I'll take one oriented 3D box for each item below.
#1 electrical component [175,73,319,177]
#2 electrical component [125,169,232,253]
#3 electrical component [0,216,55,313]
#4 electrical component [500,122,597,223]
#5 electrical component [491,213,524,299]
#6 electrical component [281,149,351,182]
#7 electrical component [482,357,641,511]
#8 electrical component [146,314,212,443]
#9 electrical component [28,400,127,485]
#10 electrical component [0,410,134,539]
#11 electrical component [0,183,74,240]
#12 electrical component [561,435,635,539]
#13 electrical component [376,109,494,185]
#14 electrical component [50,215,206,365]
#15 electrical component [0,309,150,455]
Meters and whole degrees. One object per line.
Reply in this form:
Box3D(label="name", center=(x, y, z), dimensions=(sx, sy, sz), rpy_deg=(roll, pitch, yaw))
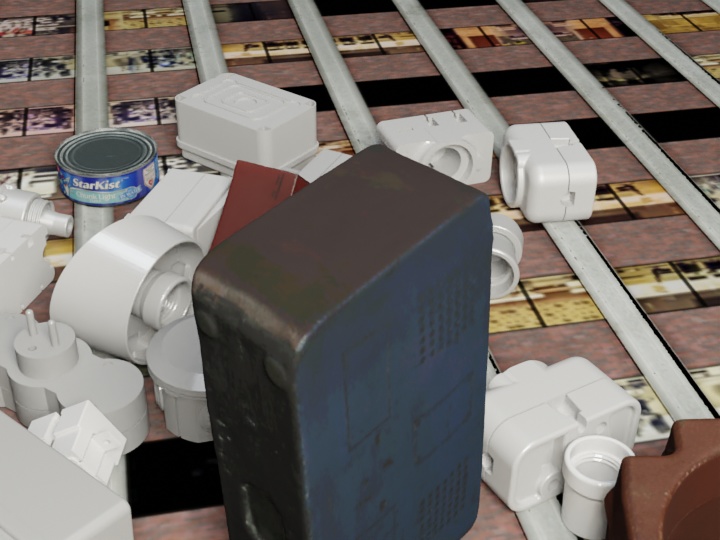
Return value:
Box3D(label="electrical component", center=(-0.100, -0.124, 0.953), dimensions=(0.113, 0.057, 0.078), rpy_deg=(23, 40, 29))
Box3D(label="electrical component", center=(-0.131, -0.025, 0.802), dimensions=(0.061, 0.061, 0.096), rpy_deg=(10, 35, 13))
Box3D(label="electrical component", center=(-0.269, 0.004, 0.767), dimensions=(0.056, 0.050, 0.089), rpy_deg=(11, 35, 14))
Box3D(label="electrical component", center=(0.153, -0.082, 0.900), dimensions=(0.059, 0.053, 0.095), rpy_deg=(-4, 34, -8))
Box3D(label="electrical component", center=(0.098, -0.011, 0.802), dimensions=(0.045, 0.045, 0.055), rpy_deg=(7, 34, 9))
Box3D(label="electrical component", center=(-0.048, -0.061, 0.869), dimensions=(0.076, 0.047, 0.083), rpy_deg=(16, 38, 19))
Box3D(label="electrical component", center=(0.110, 0.093, 0.640), dimensions=(0.095, 0.053, 0.059), rpy_deg=(-18, 38, -26))
Box3D(label="electrical component", center=(-0.092, 0.066, 0.678), dimensions=(0.080, 0.051, 0.080), rpy_deg=(1, 34, 0))
Box3D(label="electrical component", center=(-0.167, 0.111, 0.609), dimensions=(0.066, 0.048, 0.055), rpy_deg=(-21, 33, 22))
Box3D(label="electrical component", center=(-0.161, 0.139, 0.518), dimensions=(0.109, 0.108, 0.056), rpy_deg=(25, 38, 31))
Box3D(label="electrical component", center=(-0.256, -0.040, 0.838), dimensions=(0.062, 0.048, 0.048), rpy_deg=(11, 35, 2))
Box3D(label="electrical component", center=(0.132, 0.122, 0.603), dimensions=(0.040, 0.046, 0.040), rpy_deg=(0, 34, 0))
Box3D(label="electrical component", center=(0.065, -0.100, 0.927), dimensions=(0.089, 0.050, 0.055), rpy_deg=(-11, 36, -17))
Box3D(label="electrical component", center=(-0.149, 0.013, 0.717), dimensions=(0.064, 0.099, 0.099), rpy_deg=(22, 39, 19))
Box3D(label="electrical component", center=(-0.193, 0.057, 0.668), dimensions=(0.138, 0.073, 0.052), rpy_deg=(20, 39, 26))
